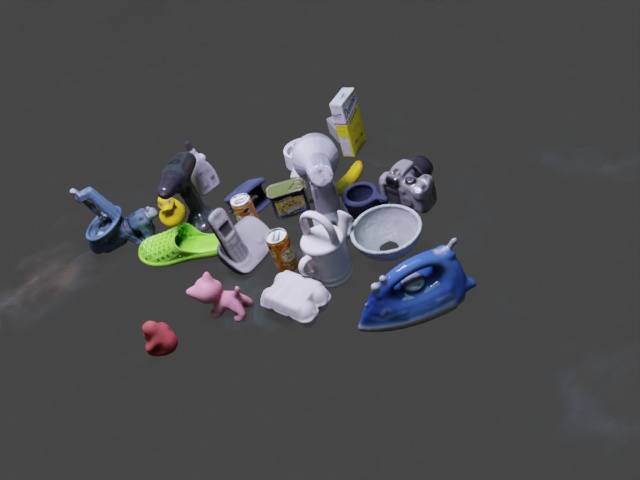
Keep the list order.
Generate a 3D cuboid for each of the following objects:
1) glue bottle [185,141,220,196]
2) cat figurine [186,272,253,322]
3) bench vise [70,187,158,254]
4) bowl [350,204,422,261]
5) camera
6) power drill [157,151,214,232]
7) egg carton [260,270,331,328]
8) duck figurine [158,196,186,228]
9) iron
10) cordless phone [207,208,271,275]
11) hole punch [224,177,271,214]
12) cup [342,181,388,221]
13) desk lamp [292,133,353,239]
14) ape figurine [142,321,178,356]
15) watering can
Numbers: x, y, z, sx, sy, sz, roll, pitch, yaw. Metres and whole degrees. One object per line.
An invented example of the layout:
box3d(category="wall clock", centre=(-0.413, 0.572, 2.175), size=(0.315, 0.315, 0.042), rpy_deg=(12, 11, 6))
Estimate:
box3d(category="glue bottle", centre=(-0.350, -0.213, 1.651), size=(0.078, 0.173, 0.037), rpy_deg=(-41, 47, -23))
box3d(category="cat figurine", centre=(-0.230, 0.122, 1.298), size=(0.127, 0.118, 0.067), rpy_deg=(1, 45, 19))
box3d(category="bench vise", centre=(-0.552, -0.073, 1.534), size=(0.207, 0.220, 0.121), rpy_deg=(-26, 43, -10))
box3d(category="bowl", centre=(0.158, -0.005, 1.336), size=(0.167, 0.075, 0.167), rpy_deg=(-9, 43, 9))
box3d(category="camera", centre=(0.239, -0.157, 1.451), size=(0.142, 0.101, 0.137), rpy_deg=(25, 56, 37))
box3d(category="power drill", centre=(-0.359, -0.122, 1.531), size=(0.075, 0.209, 0.229), rpy_deg=(-10, 43, 8))
box3d(category="egg carton", centre=(-0.053, 0.130, 1.267), size=(0.149, 0.069, 0.107), rpy_deg=(17, 52, 32))
box3d(category="duck figurine", centre=(-0.427, -0.096, 1.618), size=(0.077, 0.086, 0.104), rpy_deg=(-19, 42, -1))
box3d(category="iron", centre=(0.184, 0.091, 1.175), size=(0.258, 0.142, 0.118), rpy_deg=(-24, 42, -8))
box3d(category="cordless phone", centre=(-0.195, -0.021, 1.388), size=(0.093, 0.185, 0.148), rpy_deg=(14, 50, 30))
box3d(category="hole punch", centre=(-0.204, -0.124, 1.569), size=(0.100, 0.091, 0.109), rpy_deg=(26, 57, 37))
box3d(category="cup", centre=(0.119, -0.082, 1.415), size=(0.117, 0.095, 0.092), rpy_deg=(9, 48, 26))
box3d(category="desk lamp", centre=(0.010, -0.135, 1.418), size=(0.118, 0.214, 0.203), rpy_deg=(-17, 42, 0))
box3d(category="ape figurine", centre=(-0.361, 0.211, 1.266), size=(0.075, 0.092, 0.078), rpy_deg=(15, 51, 31))
box3d(category="watering can", centre=(0.010, 0.004, 1.286), size=(0.100, 0.194, 0.173), rpy_deg=(3, 46, 21))
